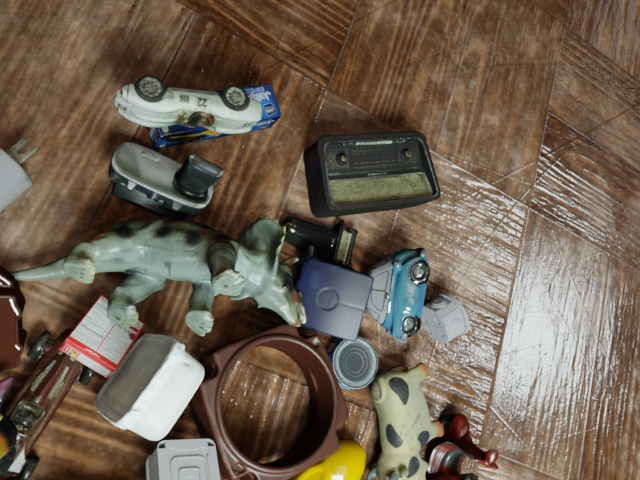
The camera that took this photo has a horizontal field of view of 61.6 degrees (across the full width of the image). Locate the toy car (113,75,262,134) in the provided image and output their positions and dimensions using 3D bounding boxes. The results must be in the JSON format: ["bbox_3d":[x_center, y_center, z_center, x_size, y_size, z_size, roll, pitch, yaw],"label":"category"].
[{"bbox_3d":[-0.182,-0.184,0.753,0.202,0.073,0.056,-1,81,-25],"label":"toy car"}]

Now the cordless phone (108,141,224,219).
[{"bbox_3d":[-0.209,-0.093,0.730,0.146,0.184,0.088,26,74,-18],"label":"cordless phone"}]

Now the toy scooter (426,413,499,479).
[{"bbox_3d":[0.227,0.375,0.862,0.075,0.135,0.184,24,72,-21],"label":"toy scooter"}]

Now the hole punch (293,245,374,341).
[{"bbox_3d":[0.015,0.091,0.838,0.116,0.092,0.142,16,91,-19],"label":"hole punch"}]

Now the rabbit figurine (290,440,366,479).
[{"bbox_3d":[0.019,0.382,0.793,0.162,0.122,0.173,15,59,-12],"label":"rabbit figurine"}]

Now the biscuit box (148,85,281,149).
[{"bbox_3d":[-0.164,-0.195,0.840,0.203,0.063,0.059,-17,88,-26],"label":"biscuit box"}]

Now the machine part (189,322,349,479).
[{"bbox_3d":[-0.072,0.232,0.767,0.201,0.087,0.201,-16,80,-32],"label":"machine part"}]

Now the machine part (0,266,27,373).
[{"bbox_3d":[-0.433,0.104,0.619,0.179,0.056,0.179,-8,109,-25],"label":"machine part"}]

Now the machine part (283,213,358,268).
[{"bbox_3d":[-0.002,-0.003,0.891,0.139,0.039,0.084,16,81,-23],"label":"machine part"}]

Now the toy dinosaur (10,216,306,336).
[{"bbox_3d":[-0.204,0.024,0.740,0.405,0.192,0.131,13,118,-3],"label":"toy dinosaur"}]

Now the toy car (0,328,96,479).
[{"bbox_3d":[-0.358,0.207,0.671,0.089,0.053,0.202,34,68,-12],"label":"toy car"}]

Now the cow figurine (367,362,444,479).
[{"bbox_3d":[0.129,0.306,0.860,0.127,0.085,0.194,-9,85,-32],"label":"cow figurine"}]

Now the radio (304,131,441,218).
[{"bbox_3d":[0.090,-0.116,0.936,0.229,0.073,0.131,-8,83,-27],"label":"radio"}]

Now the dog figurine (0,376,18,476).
[{"bbox_3d":[-0.438,0.209,0.558,0.219,0.109,0.191,-33,115,-8],"label":"dog figurine"}]

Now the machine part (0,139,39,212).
[{"bbox_3d":[-0.450,-0.041,0.665,0.079,0.079,0.243,44,64,-11],"label":"machine part"}]

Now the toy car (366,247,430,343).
[{"bbox_3d":[0.121,0.086,0.902,0.103,0.109,0.161,12,85,1],"label":"toy car"}]
